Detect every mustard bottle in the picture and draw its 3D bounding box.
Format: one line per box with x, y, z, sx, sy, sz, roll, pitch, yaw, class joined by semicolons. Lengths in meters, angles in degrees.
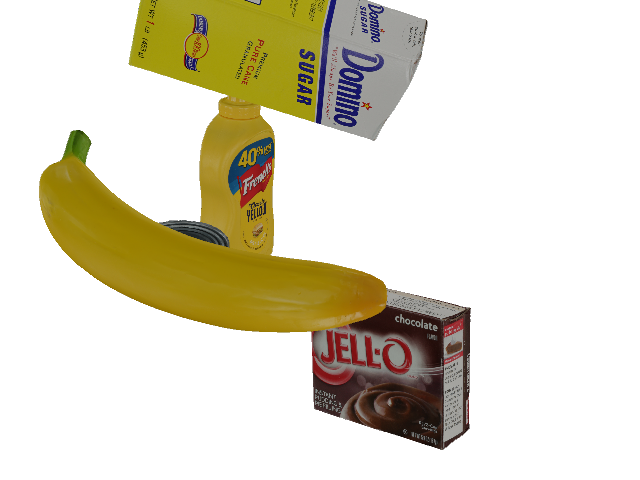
-0.082;-0.066;1.066;0.058;0.192;0.096;16;26;30;mustard bottle

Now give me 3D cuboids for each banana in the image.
-0.067;0.002;0.503;0.198;0.069;0.037;28;-26;21;banana

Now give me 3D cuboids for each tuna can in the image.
-0.117;0.019;0.881;0.086;0.034;0.086;1;31;0;tuna can

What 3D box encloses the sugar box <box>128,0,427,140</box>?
-0.029;-0.127;0.691;0.176;0.048;0.093;18;-31;-7;sugar box

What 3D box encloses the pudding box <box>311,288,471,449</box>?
0.046;0.080;0.716;0.114;0.090;0.039;10;20;37;pudding box
